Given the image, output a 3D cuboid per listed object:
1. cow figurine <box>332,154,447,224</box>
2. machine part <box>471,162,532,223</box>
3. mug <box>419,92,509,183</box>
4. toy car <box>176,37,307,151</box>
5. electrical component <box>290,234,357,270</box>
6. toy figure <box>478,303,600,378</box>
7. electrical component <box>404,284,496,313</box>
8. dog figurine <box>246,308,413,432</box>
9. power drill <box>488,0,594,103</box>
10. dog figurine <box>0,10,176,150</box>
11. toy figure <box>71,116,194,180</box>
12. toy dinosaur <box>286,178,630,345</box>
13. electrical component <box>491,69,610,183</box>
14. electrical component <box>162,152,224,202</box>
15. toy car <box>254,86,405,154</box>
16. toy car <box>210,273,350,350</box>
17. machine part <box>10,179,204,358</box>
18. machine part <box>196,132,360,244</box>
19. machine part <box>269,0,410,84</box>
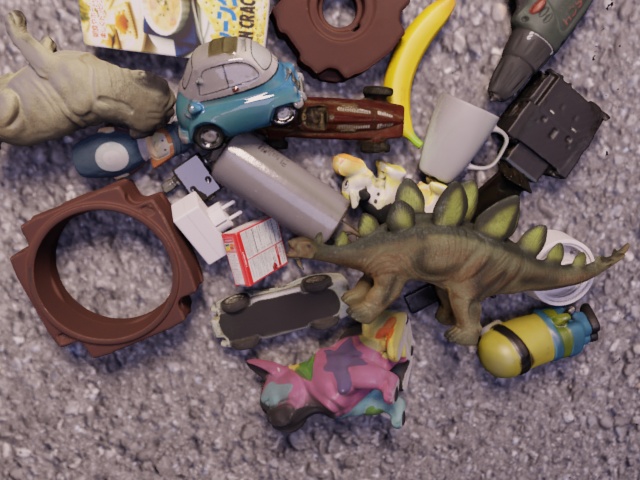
[{"bbox_3d":[0.088,-0.058,0.735,0.167,0.068,0.098,16,106,-8],"label":"cow figurine"},{"bbox_3d":[0.223,-0.047,0.748,0.084,0.039,0.139,42,120,-8],"label":"machine part"},{"bbox_3d":[0.188,-0.128,0.724,0.109,0.081,0.107,26,109,-1],"label":"mug"},{"bbox_3d":[-0.101,-0.178,0.622,0.162,0.109,0.102,-12,136,9],"label":"toy car"},{"bbox_3d":[0.000,-0.003,0.749,0.102,0.045,0.078,-10,74,-7],"label":"electrical component"},{"bbox_3d":[0.320,0.145,0.789,0.180,0.089,0.082,-12,97,-1],"label":"toy figure"},{"bbox_3d":[0.185,0.072,0.781,0.119,0.048,0.074,-23,103,-3],"label":"electrical component"},{"bbox_3d":[0.013,0.179,0.757,0.219,0.191,0.108,2,142,17],"label":"dog figurine"},{"bbox_3d":[0.248,-0.325,0.688,0.207,0.086,0.232,43,93,-9],"label":"power drill"},{"bbox_3d":[-0.286,-0.147,0.629,0.191,0.121,0.172,29,98,-1],"label":"dog figurine"},{"bbox_3d":[-0.235,-0.117,0.693,0.154,0.058,0.064,-14,142,-5],"label":"toy figure"},{"bbox_3d":[0.185,0.027,0.683,0.471,0.105,0.198,10,104,-19],"label":"toy dinosaur"},{"bbox_3d":[0.310,-0.149,0.743,0.115,0.058,0.134,33,96,-10],"label":"electrical component"},{"bbox_3d":[-0.163,-0.080,0.724,0.094,0.021,0.063,-33,104,1],"label":"electrical component"},{"bbox_3d":[0.008,-0.158,0.697,0.202,0.053,0.089,5,99,6],"label":"toy car"},{"bbox_3d":[-0.054,0.099,0.757,0.202,0.056,0.073,-14,104,-1],"label":"toy car"},{"bbox_3d":[-0.273,0.037,0.705,0.201,0.087,0.201,-22,105,-1],"label":"machine part"},{"bbox_3d":[-0.049,-0.065,0.685,0.243,0.079,0.079,35,96,-5],"label":"machine part"},{"bbox_3d":[0.025,-0.292,0.682,0.179,0.056,0.179,-1,103,-5],"label":"machine part"}]
